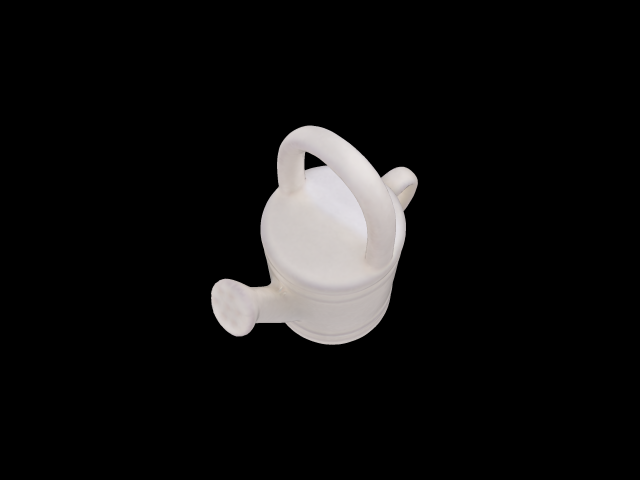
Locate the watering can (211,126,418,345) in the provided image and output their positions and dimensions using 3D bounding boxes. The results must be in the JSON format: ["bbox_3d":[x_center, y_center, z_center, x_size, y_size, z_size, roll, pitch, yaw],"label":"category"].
[{"bbox_3d":[0.005,0.003,0.399,0.100,0.194,0.173,22,64,12],"label":"watering can"}]
